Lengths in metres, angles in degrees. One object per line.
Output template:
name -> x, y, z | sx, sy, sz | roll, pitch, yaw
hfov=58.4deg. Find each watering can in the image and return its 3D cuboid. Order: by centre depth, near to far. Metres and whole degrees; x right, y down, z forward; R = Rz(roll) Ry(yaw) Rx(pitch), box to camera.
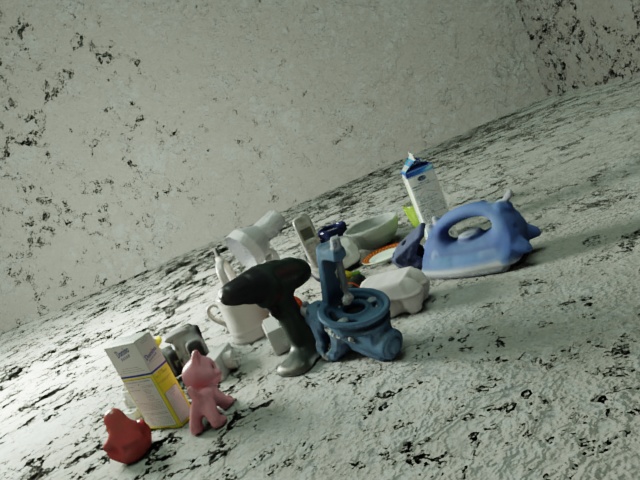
watering can -> -0.180, 0.129, 1.310 | 0.173, 0.194, 0.100 | -26, 11, -14

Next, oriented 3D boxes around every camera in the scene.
camera -> -0.317, 0.248, 1.259 | 0.137, 0.101, 0.143 | -26, 11, -16

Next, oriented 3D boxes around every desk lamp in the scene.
desk lamp -> -0.142, 0.035, 1.637 | 0.204, 0.214, 0.117 | -29, 13, -31

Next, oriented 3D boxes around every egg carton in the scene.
egg carton -> 0.138, 0.106, 1.115 | 0.150, 0.069, 0.107 | -17, 12, 28

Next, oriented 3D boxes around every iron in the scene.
iron -> 0.296, -0.008, 1.153 | 0.257, 0.141, 0.119 | -15, 14, 36

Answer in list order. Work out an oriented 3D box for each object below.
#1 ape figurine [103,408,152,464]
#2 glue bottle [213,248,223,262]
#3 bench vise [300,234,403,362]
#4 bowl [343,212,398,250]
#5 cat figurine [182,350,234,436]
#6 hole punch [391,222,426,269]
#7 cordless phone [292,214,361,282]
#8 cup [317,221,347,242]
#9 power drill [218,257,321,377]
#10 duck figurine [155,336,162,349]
ape figurine -> -0.327, 0.320, 0.953 | 0.078, 0.092, 0.076 | -27, 12, -19
glue bottle -> -0.274, 0.102, 1.682 | 0.037, 0.173, 0.078 | -29, 13, -30
bench vise -> 0.020, 0.104, 0.960 | 0.206, 0.220, 0.122 | -15, 14, 35
bowl -> 0.156, -0.016, 1.650 | 0.167, 0.075, 0.167 | -22, 11, 5
cat figurine -> -0.203, 0.249, 0.979 | 0.067, 0.118, 0.128 | -22, 11, 4
hole punch -> 0.212, 0.019, 1.324 | 0.101, 0.091, 0.109 | -19, 11, 17
cordless phone -> 0.014, 0.006, 1.538 | 0.148, 0.185, 0.094 | -25, 11, -14
cup -> 0.039, 0.007, 1.721 | 0.118, 0.095, 0.091 | -27, 12, -19
power drill -> -0.072, 0.133, 1.033 | 0.075, 0.208, 0.230 | -16, 13, 32
duck figurine -> -0.408, 0.272, 1.365 | 0.077, 0.086, 0.105 | -13, 14, 39
